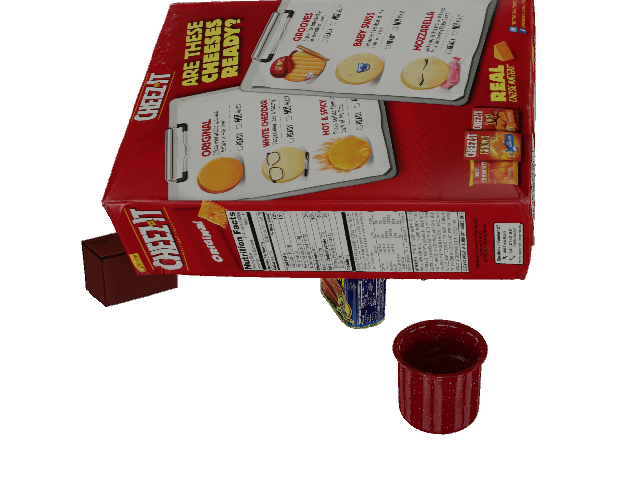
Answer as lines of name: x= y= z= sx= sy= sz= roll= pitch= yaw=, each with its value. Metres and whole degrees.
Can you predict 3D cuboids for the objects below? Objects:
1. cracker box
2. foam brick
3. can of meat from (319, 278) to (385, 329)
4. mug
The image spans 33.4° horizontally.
cracker box: x=0.009 y=-0.058 z=0.585 sx=0.214 sy=0.164 sz=0.072 roll=0 pitch=-41 yaw=12
foam brick: x=-0.182 y=0.023 z=1.023 sx=0.078 sy=0.051 sz=0.053 roll=-15 pitch=25 yaw=-30
can of meat: x=0.037 y=0.040 z=1.222 sx=0.057 sy=0.084 sz=0.102 roll=-14 pitch=38 yaw=-18
mug: x=0.126 y=0.133 z=1.074 sx=0.093 sy=0.081 sz=0.117 roll=21 pitch=39 yaw=34
